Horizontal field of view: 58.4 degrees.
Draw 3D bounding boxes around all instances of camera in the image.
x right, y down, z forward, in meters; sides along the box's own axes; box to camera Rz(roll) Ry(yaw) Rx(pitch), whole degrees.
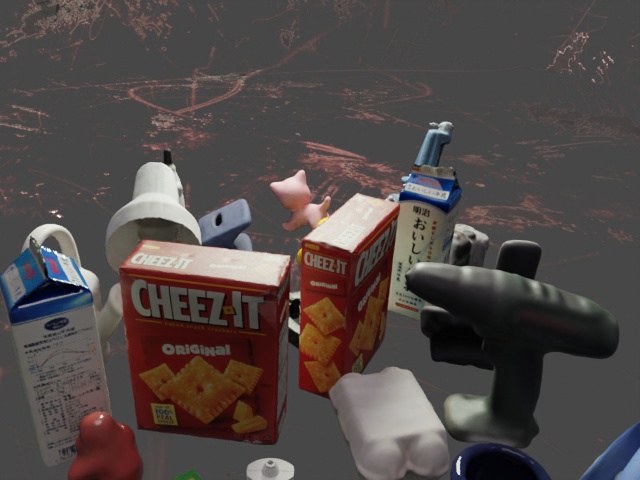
[{"bbox_3d":[0.199,0.011,0.989,0.136,0.101,0.143,26,35,37],"label":"camera"}]

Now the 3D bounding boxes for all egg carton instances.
[{"bbox_3d":[0.074,0.205,0.629,0.107,0.069,0.150,-4,28,-15],"label":"egg carton"}]

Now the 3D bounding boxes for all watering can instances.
[{"bbox_3d":[-0.314,0.072,0.705,0.173,0.194,0.100,-2,27,-10],"label":"watering can"}]

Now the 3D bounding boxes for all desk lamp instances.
[{"bbox_3d":[-0.230,0.011,0.814,0.118,0.214,0.203,-3,28,-13],"label":"desk lamp"}]

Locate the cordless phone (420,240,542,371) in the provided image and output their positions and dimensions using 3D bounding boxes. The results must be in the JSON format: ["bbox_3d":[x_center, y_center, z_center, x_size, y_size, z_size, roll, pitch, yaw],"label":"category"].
[{"bbox_3d":[0.216,0.076,0.772,0.147,0.185,0.094,5,27,3],"label":"cordless phone"}]

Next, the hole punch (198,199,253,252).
[{"bbox_3d":[-0.170,-0.017,1.011,0.101,0.091,0.108,-3,28,-13],"label":"hole punch"}]

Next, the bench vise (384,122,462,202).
[{"bbox_3d":[0.202,-0.105,1.086,0.121,0.220,0.208,16,30,24],"label":"bench vise"}]

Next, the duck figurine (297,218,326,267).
[{"bbox_3d":[0.009,0.004,0.998,0.105,0.086,0.077,-16,33,-33],"label":"duck figurine"}]

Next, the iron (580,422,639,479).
[{"bbox_3d":[0.288,0.235,0.516,0.259,0.141,0.118,-20,35,-38],"label":"iron"}]

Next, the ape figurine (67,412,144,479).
[{"bbox_3d":[-0.214,0.207,0.565,0.075,0.092,0.078,22,32,32],"label":"ape figurine"}]

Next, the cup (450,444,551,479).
[{"bbox_3d":[0.169,0.255,0.514,0.117,0.095,0.092,24,34,35],"label":"cup"}]

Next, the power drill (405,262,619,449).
[{"bbox_3d":[0.199,0.128,0.641,0.229,0.208,0.075,5,27,3],"label":"power drill"}]

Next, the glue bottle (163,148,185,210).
[{"bbox_3d":[-0.269,-0.081,1.035,0.037,0.173,0.077,-16,33,-32],"label":"glue bottle"}]

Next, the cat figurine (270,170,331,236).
[{"bbox_3d":[-0.032,-0.073,1.108,0.127,0.118,0.067,19,31,28],"label":"cat figurine"}]
